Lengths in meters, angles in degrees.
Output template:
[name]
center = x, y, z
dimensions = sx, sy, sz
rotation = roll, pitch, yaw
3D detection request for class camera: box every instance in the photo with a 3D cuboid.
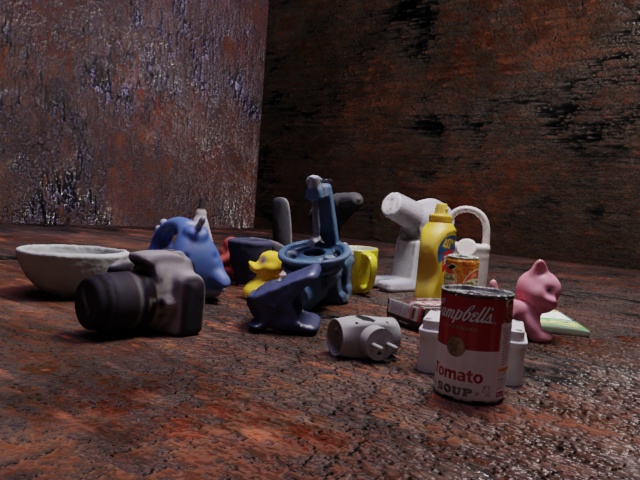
[camera]
center = -0.231, 0.061, 0.706
dimensions = 0.142, 0.101, 0.137
rotation = 7, 4, 40

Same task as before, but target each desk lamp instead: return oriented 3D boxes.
[desk lamp]
center = 0.199, 0.004, 1.290
dimensions = 0.204, 0.213, 0.117
rotation = 1, 5, -43

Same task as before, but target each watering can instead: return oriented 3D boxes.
[watering can]
center = 0.298, 0.028, 1.167
dimensions = 0.101, 0.194, 0.172
rotation = 4, 3, -9

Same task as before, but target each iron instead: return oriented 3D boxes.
[iron]
center = -0.254, 0.023, 0.991
dimensions = 0.119, 0.141, 0.257
rotation = 2, 4, -38

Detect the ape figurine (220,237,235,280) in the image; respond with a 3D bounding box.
[ape figurine]
center = -0.192, 0.039, 1.230
dimensions = 0.075, 0.092, 0.078
rotation = 7, 4, 36

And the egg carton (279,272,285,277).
[egg carton]
center = -0.047, 0.064, 1.165
dimensions = 0.107, 0.069, 0.150
rotation = 4, 3, -13

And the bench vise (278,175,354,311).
[bench vise]
center = -0.003, 0.003, 0.984
dimensions = 0.121, 0.220, 0.208
rotation = 5, 3, 8

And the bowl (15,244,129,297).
[bowl]
center = -0.392, 0.050, 0.911
dimensions = 0.167, 0.075, 0.167
rotation = 4, 3, 0

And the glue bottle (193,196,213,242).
[glue bottle]
center = -0.259, -0.007, 1.231
dimensions = 0.037, 0.173, 0.078
rotation = 6, 4, 32

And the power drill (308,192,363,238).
[power drill]
center = 0.035, -0.011, 1.375
dimensions = 0.076, 0.208, 0.229
rotation = 3, 4, -25

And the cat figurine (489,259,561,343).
[cat figurine]
center = 0.297, 0.085, 0.832
dimensions = 0.128, 0.118, 0.067
rotation = 3, 3, -16

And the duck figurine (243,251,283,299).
[duck figurine]
center = -0.081, 0.063, 1.005
dimensions = 0.104, 0.086, 0.077
rotation = 4, 3, -7

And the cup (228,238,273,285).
[cup]
center = -0.141, 0.044, 1.171
dimensions = 0.091, 0.095, 0.118
rotation = 5, 3, 9

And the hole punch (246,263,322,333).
[hole punch]
center = -0.047, 0.075, 0.784
dimensions = 0.101, 0.091, 0.109
rotation = 4, 3, 2

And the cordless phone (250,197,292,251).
[cordless phone]
center = -0.114, -0.010, 1.357
dimensions = 0.094, 0.185, 0.147
rotation = 1, 5, -43
